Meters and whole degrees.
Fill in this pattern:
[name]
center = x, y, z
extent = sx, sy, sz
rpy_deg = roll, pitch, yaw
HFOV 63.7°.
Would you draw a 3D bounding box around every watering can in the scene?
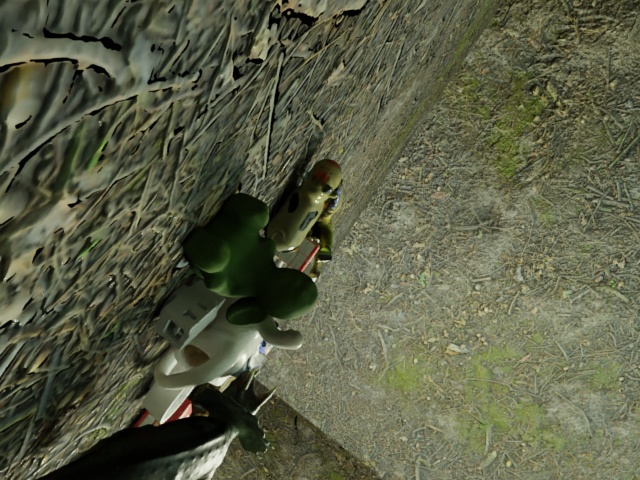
[watering can]
center = -0.124, 0.138, 0.817
extent = 0.344, 0.103, 0.229
rpy_deg = -22, -159, 33

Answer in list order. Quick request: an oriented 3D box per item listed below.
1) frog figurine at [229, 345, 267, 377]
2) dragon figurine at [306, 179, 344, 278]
[frog figurine]
center = -0.237, 0.329, 1.492
extent = 0.137, 0.125, 0.156
rpy_deg = -27, 141, -4
[dragon figurine]
center = 0.004, -0.064, 1.276
extent = 0.401, 0.122, 0.249
rpy_deg = -57, -169, 44
